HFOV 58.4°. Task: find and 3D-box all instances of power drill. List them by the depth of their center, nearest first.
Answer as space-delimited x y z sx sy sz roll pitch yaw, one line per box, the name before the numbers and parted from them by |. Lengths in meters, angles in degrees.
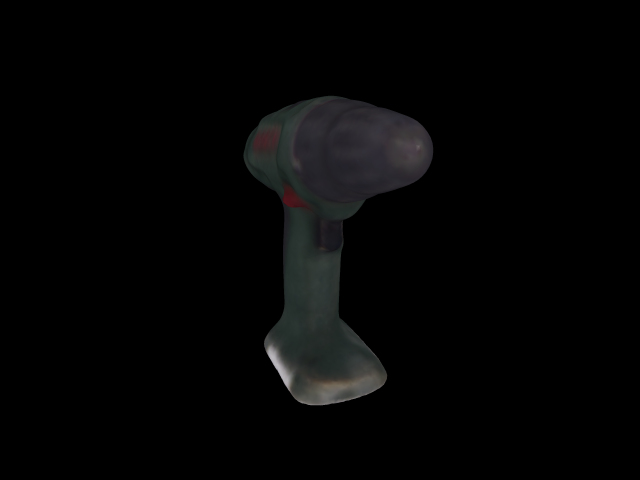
power drill | 0.004 0.001 0.400 0.076 0.208 0.229 -9 24 -21
